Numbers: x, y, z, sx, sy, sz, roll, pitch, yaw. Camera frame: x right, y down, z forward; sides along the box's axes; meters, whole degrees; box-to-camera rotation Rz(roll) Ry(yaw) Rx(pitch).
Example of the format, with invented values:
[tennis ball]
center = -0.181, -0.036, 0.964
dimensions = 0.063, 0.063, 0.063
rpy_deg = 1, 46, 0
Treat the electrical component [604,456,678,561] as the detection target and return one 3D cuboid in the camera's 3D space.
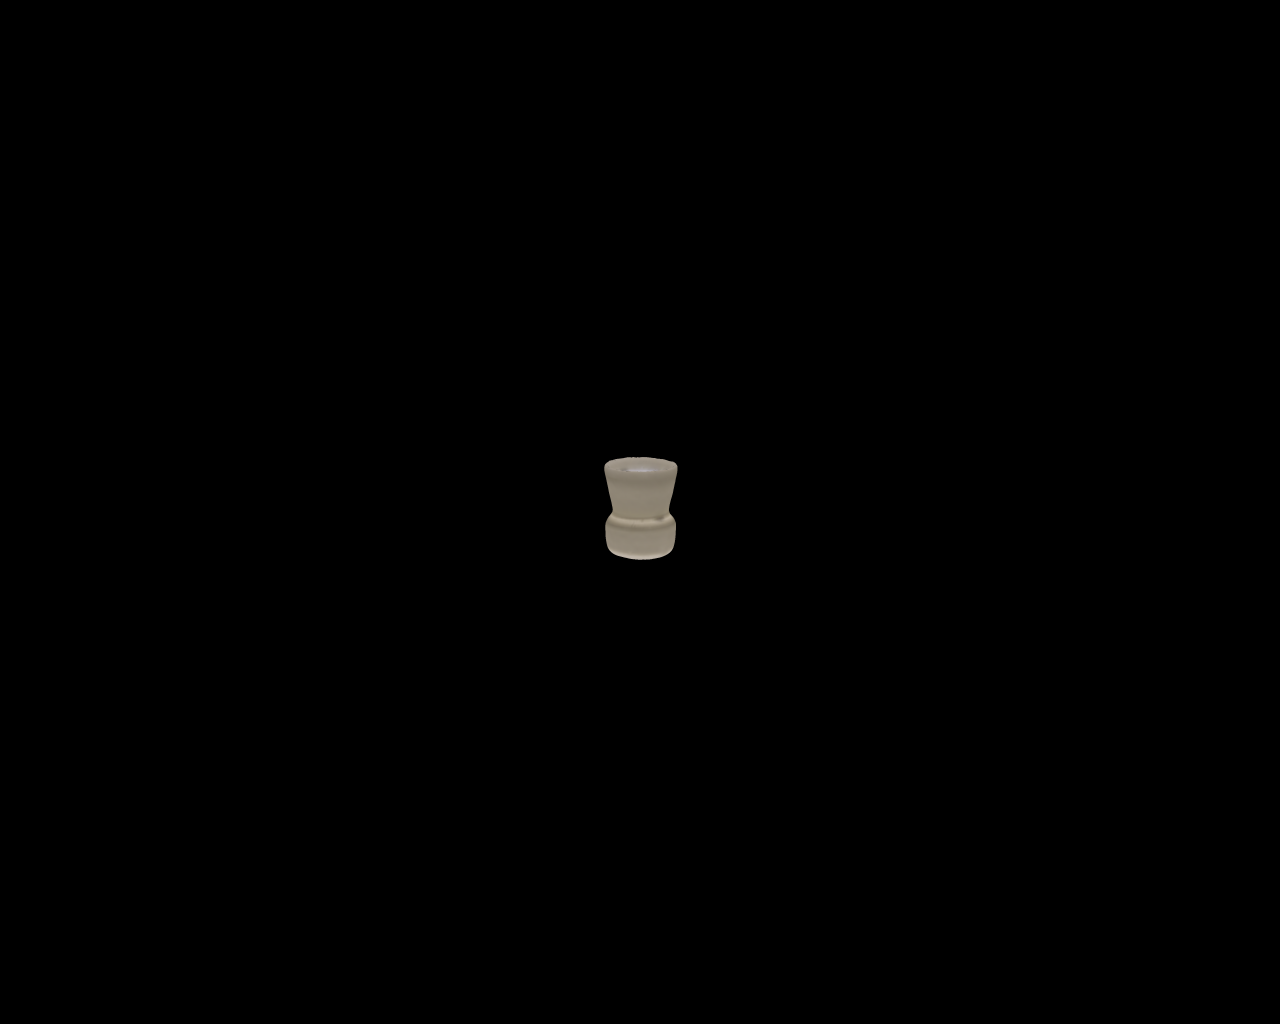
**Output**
[electrical component]
center = 0.001, -0.003, 0.650
dimensions = 0.045, 0.055, 0.045
rpy_deg = 0, 15, 0
